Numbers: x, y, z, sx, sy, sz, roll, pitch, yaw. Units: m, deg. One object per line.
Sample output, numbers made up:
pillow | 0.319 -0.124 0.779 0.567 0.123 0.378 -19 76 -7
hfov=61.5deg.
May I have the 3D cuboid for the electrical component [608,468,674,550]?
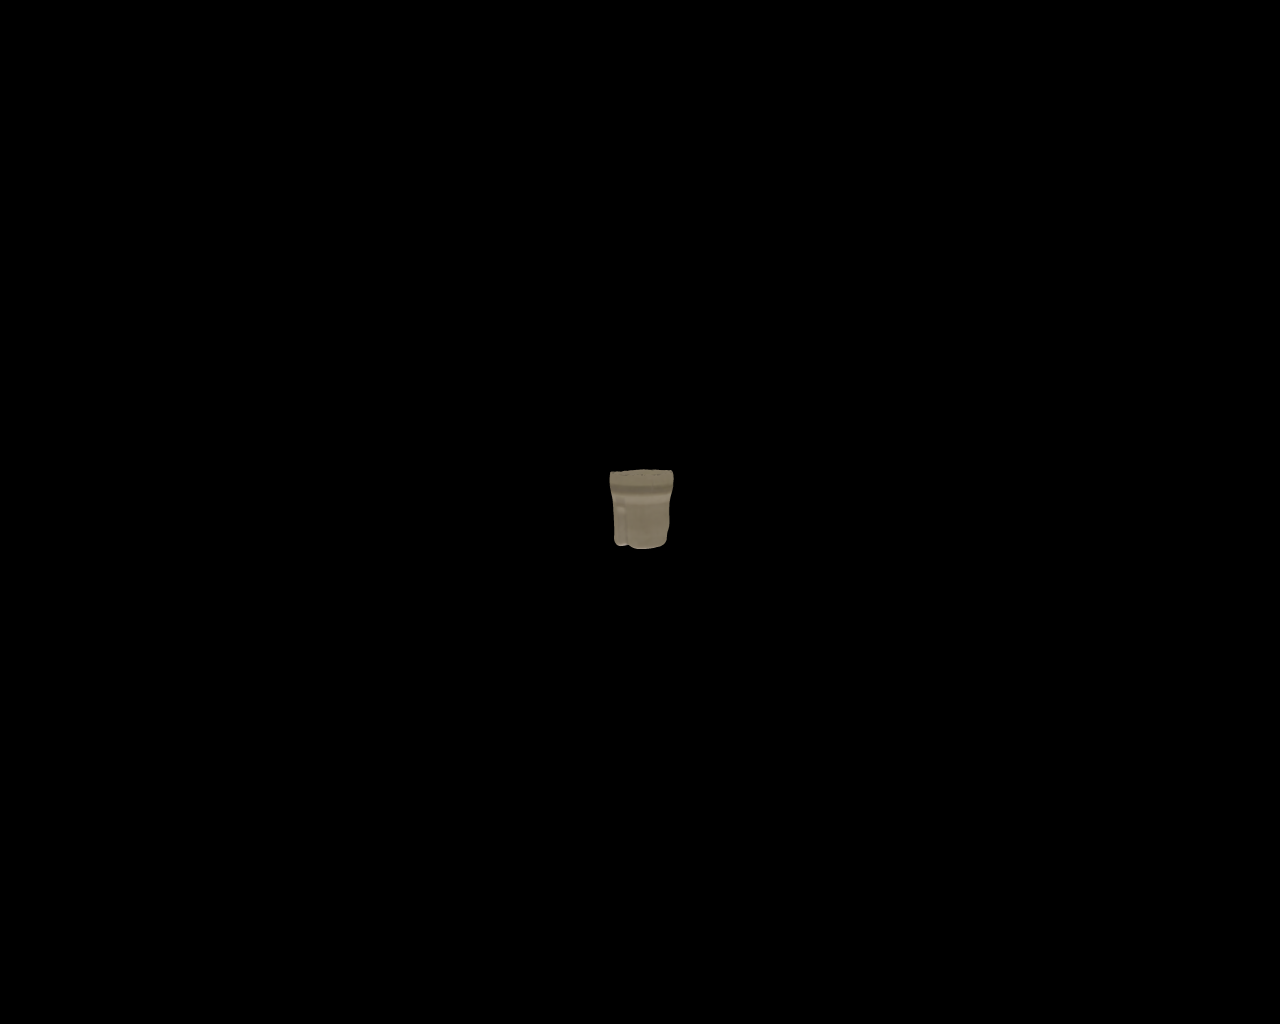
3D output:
electrical component | 0.001 -0.003 0.650 0.040 0.046 0.040 0 7 0
